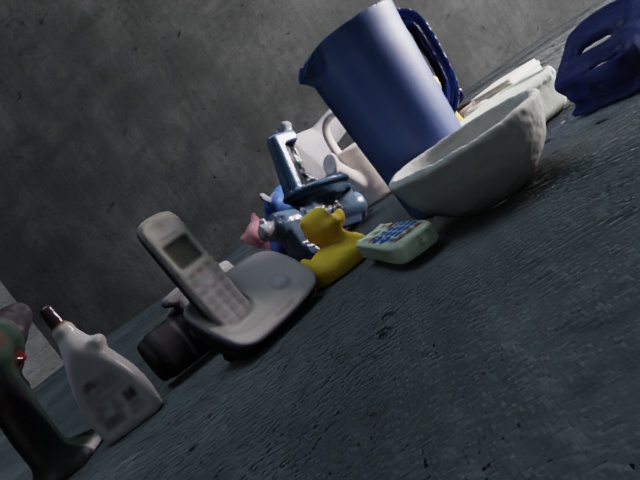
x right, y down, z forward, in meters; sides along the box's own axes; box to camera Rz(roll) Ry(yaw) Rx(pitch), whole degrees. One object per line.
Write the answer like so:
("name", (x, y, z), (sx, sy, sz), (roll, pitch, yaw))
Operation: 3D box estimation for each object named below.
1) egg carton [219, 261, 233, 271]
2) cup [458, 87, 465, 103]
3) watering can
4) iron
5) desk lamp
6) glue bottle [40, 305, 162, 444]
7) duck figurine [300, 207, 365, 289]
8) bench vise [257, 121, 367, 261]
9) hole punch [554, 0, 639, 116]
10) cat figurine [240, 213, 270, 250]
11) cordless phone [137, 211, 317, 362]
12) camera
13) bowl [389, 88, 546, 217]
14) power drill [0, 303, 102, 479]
("egg carton", (-0.238, 0.103, 1.276), (0.107, 0.069, 0.150), (-39, 8, -32))
("cup", (0.272, -0.262, 1.232), (0.117, 0.095, 0.092), (-32, 8, 22))
("watering can", (0.072, -0.167, 1.120), (0.100, 0.194, 0.173), (-32, 8, 23))
("iron", (-0.040, -0.059, 1.138), (0.118, 0.141, 0.259), (-32, 7, 22))
("desk lamp", (0.045, -0.183, 1.275), (0.203, 0.213, 0.118), (-34, 7, 3))
("glue bottle", (-0.262, 0.145, 0.659), (0.078, 0.173, 0.037), (-36, 7, -7))
("duck figurine", (0.007, 0.003, 0.719), (0.105, 0.086, 0.077), (-39, 8, -32))
("bench vise", (-0.032, -0.086, 0.953), (0.121, 0.220, 0.208), (-30, 9, 35))
("hole punch", (0.318, -0.205, 0.632), (0.101, 0.091, 0.108), (-39, 8, -30))
("cat figurine", (-0.119, -0.011, 1.283), (0.067, 0.118, 0.127), (-41, 9, -39))
("cordless phone", (-0.104, 0.030, 0.646), (0.094, 0.185, 0.148), (-27, 10, 47))
("camera", (-0.183, 0.117, 0.779), (0.137, 0.101, 0.143), (-38, 8, -26))
("bowl", (0.155, -0.071, 0.563), (0.167, 0.075, 0.167), (-34, 7, 5))
("power drill", (-0.356, 0.186, 0.683), (0.075, 0.208, 0.229), (-35, 7, 2))
